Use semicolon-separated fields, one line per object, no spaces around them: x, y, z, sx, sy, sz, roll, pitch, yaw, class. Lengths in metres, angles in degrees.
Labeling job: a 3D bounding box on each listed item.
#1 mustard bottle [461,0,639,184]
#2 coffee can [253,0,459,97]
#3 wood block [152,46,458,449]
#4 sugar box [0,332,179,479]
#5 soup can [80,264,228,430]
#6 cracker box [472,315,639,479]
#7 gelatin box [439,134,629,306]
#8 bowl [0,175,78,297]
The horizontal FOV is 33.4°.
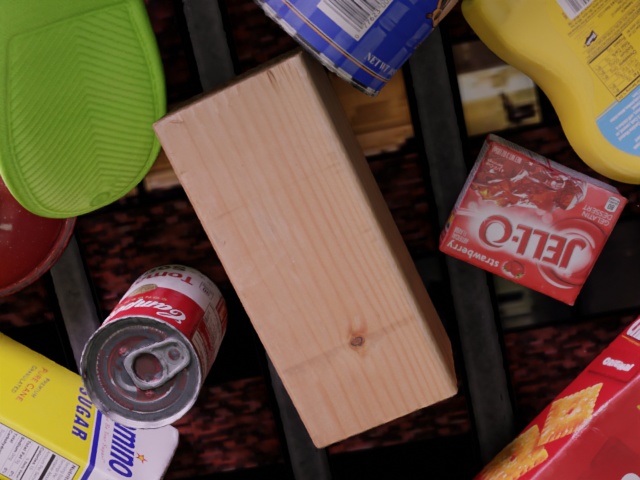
0.172;-0.089;0.591;0.096;0.058;0.191;-43;100;-6;mustard bottle
0.038;-0.161;0.560;0.103;0.102;0.140;40;105;-7;coffee can
-0.004;0.001;0.617;0.091;0.090;0.206;-23;103;9;wood block
-0.177;0.111;0.661;0.176;0.093;0.048;27;106;-4;sugar box
-0.095;0.060;0.634;0.068;0.102;0.068;1;106;4;soup can
0.189;0.170;0.638;0.214;0.072;0.164;-44;99;1;cracker box
0.125;-0.012;0.634;0.089;0.030;0.073;23;107;-2;gelatin box
-0.231;-0.030;0.644;0.162;0.055;0.162;1;106;4;bowl
